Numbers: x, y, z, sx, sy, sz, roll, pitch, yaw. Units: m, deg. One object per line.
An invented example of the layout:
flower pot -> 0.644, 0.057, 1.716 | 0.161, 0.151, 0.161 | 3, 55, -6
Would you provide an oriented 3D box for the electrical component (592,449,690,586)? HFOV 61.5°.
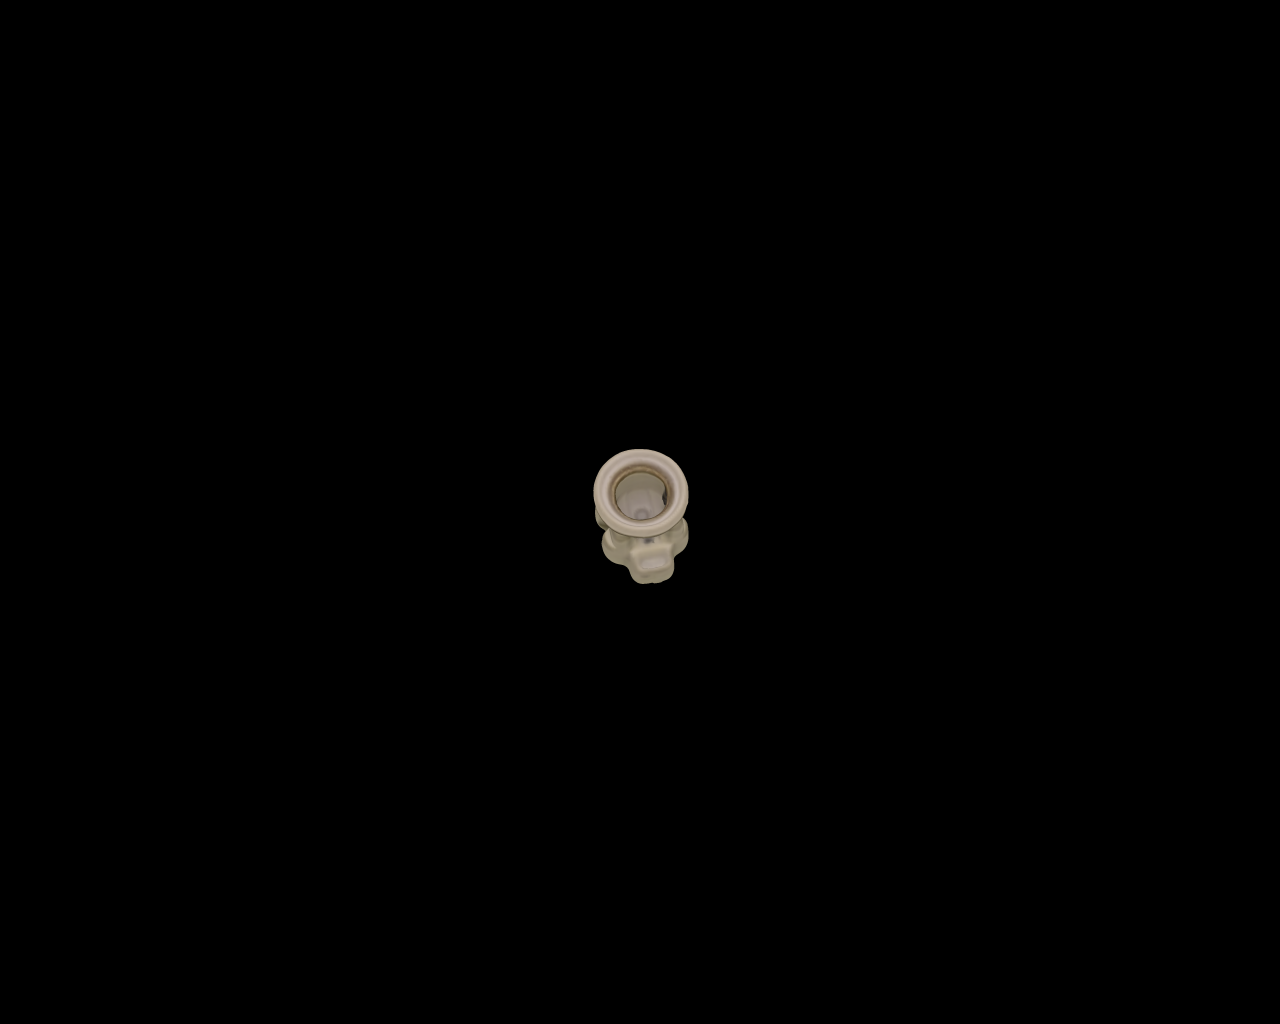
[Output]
electrical component -> 0.001, -0.003, 0.650 | 0.058, 0.078, 0.057 | -11, -24, -5
